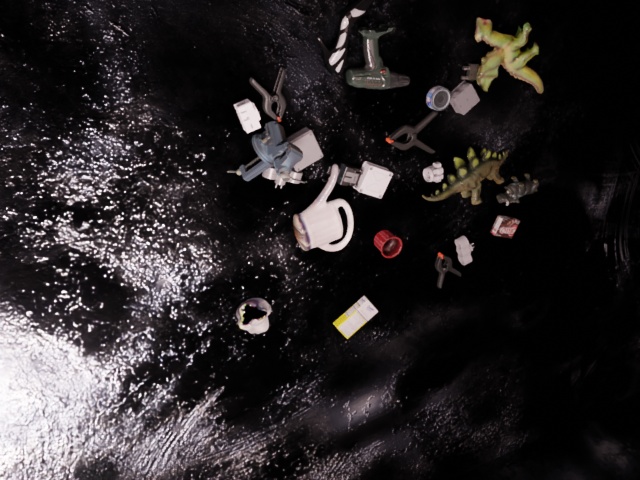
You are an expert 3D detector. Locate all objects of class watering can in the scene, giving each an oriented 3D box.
[{"bbox_3d":[0.006,-0.092,1.838,0.225,0.106,0.340,-22,123,-12],"label":"watering can"}]

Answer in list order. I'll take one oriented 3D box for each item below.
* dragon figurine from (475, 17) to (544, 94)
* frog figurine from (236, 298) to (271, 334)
[{"bbox_3d":[0.671,-0.638,1.872,0.242,0.124,0.403,-33,123,5],"label":"dragon figurine"},{"bbox_3d":[-0.242,0.287,1.943,0.138,0.124,0.157,-46,161,-6],"label":"frog figurine"}]
